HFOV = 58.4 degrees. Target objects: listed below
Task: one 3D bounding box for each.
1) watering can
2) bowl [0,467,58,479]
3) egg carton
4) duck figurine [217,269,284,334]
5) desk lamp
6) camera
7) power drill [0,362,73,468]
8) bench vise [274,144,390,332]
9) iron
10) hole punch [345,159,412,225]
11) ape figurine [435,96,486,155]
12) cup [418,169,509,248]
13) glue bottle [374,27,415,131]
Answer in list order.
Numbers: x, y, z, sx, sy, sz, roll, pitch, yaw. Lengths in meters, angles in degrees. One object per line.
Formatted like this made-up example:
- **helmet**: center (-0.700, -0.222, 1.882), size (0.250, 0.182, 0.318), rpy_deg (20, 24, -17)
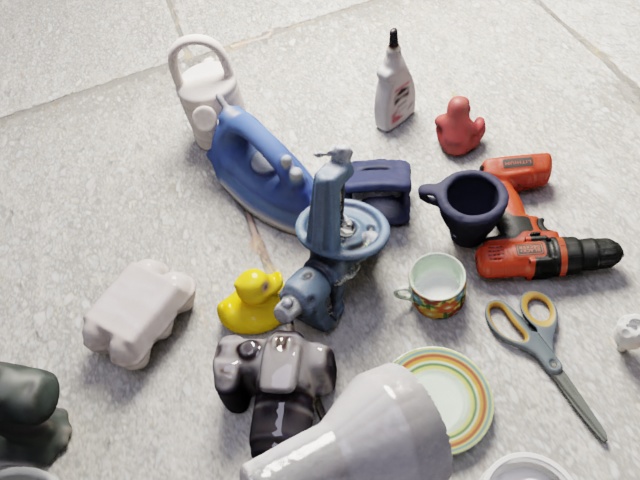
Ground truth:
- **watering can**: center (-0.177, -0.238, 0.920), size (0.101, 0.194, 0.172), rpy_deg (-27, 55, -10)
- **bowl**: center (-0.324, 0.334, 0.605), size (0.167, 0.075, 0.167), rpy_deg (-4, 54, 6)
- **egg carton**: center (-0.240, 0.096, 0.767), size (0.107, 0.069, 0.150), rpy_deg (21, 60, 22)
- **duck figurine**: center (-0.089, 0.073, 0.750), size (0.104, 0.086, 0.077), rpy_deg (-18, 54, -4)
- **desk lamp**: center (0.016, 0.228, 0.543), size (0.203, 0.214, 0.117), rpy_deg (-27, 55, -11)
- **camera**: center (-0.058, 0.181, 0.659), size (0.143, 0.101, 0.137), rpy_deg (0, 55, 9)
- **power drill**: center (-0.384, 0.188, 0.637), size (0.229, 0.209, 0.075), rpy_deg (-2, 54, 8)
- **bench vise**: center (0.018, 0.004, 0.700), size (0.121, 0.220, 0.207), rpy_deg (7, 56, 14)
- **iron**: center (-0.072, -0.112, 0.846), size (0.119, 0.142, 0.257), rpy_deg (-38, 58, -18)
- **hole punch**: center (0.079, -0.083, 0.834), size (0.108, 0.091, 0.101), rpy_deg (-2, 54, 8)
- **ape figurine**: center (0.215, -0.183, 0.884), size (0.077, 0.092, 0.076), rpy_deg (22, 61, 23)
- **cup**: center (0.191, -0.036, 0.780), size (0.117, 0.095, 0.092), rpy_deg (12, 57, 17)
- **glue bottle**: center (0.116, -0.256, 0.901), size (0.037, 0.173, 0.078), rpy_deg (34, 66, 28)
